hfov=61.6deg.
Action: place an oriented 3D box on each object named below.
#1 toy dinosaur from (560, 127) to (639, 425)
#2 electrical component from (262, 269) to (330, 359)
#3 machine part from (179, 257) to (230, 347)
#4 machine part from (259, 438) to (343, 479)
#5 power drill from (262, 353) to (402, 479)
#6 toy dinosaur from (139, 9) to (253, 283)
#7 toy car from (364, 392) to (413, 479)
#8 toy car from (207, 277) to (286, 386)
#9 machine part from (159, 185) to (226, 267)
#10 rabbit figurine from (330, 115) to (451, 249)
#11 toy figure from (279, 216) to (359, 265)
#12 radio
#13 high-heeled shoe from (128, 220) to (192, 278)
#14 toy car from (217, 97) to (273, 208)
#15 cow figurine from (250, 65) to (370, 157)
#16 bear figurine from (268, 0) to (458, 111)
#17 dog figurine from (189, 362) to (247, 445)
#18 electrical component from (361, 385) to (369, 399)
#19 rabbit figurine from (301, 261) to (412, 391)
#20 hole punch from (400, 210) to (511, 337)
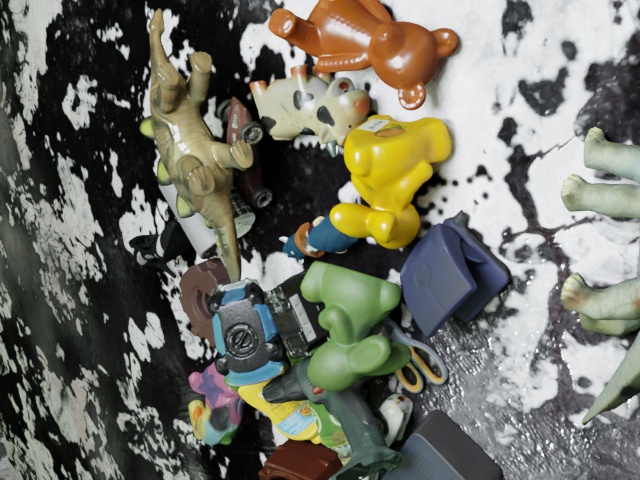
[{"bbox_3d":[0.334,0.011,0.493,0.192,0.131,0.404,6,115,42],"label":"toy dinosaur"},{"bbox_3d":[-0.011,0.104,0.828,0.058,0.134,0.114,-19,93,45],"label":"electrical component"},{"bbox_3d":[-0.218,0.126,1.089,0.180,0.056,0.179,15,113,39],"label":"machine part"},{"bbox_3d":[-0.009,0.477,0.979,0.202,0.087,0.200,-4,109,43],"label":"machine part"},{"bbox_3d":[0.022,0.258,0.795,0.232,0.086,0.207,-35,43,17],"label":"power drill"},{"bbox_3d":[-0.186,-0.111,0.826,0.199,0.105,0.470,-6,101,61],"label":"toy dinosaur"},{"bbox_3d":[0.083,0.329,0.834,0.056,0.073,0.201,28,103,23],"label":"toy car"},{"bbox_3d":[-0.114,0.143,0.852,0.109,0.103,0.161,-17,84,4],"label":"toy car"},{"bbox_3d":[-0.235,-0.052,1.027,0.243,0.079,0.079,57,134,11],"label":"machine part"},{"bbox_3d":[0.092,-0.056,0.684,0.122,0.162,0.173,11,130,28],"label":"rabbit figurine"},{"bbox_3d":[-0.002,-0.001,0.840,0.154,0.058,0.064,-16,88,50],"label":"toy figure"},{"bbox_3d":[0.164,0.379,0.808,0.131,0.073,0.229,39,129,26],"label":"radio"},{"bbox_3d":[-0.347,-0.008,1.128,0.145,0.086,0.248,41,144,10],"label":"high-heeled shoe"},{"bbox_3d":[-0.124,-0.135,0.866,0.089,0.053,0.202,50,158,32],"label":"toy car"},{"bbox_3d":[-0.011,-0.182,0.763,0.195,0.085,0.127,2,108,47],"label":"cow figurine"},{"bbox_3d":[0.054,-0.247,0.651,0.196,0.132,0.120,39,100,35],"label":"bear figurine"},{"bbox_3d":[-0.161,0.284,1.045,0.219,0.108,0.191,-35,54,40],"label":"dog figurine"},{"bbox_3d":[0.053,0.249,0.872,0.021,0.094,0.063,-8,137,43],"label":"electrical component"},{"bbox_3d":[0.049,0.132,0.745,0.159,0.121,0.170,15,86,38],"label":"rabbit figurine"},{"bbox_3d":[0.157,0.048,0.688,0.116,0.092,0.142,49,136,24],"label":"hole punch"}]
